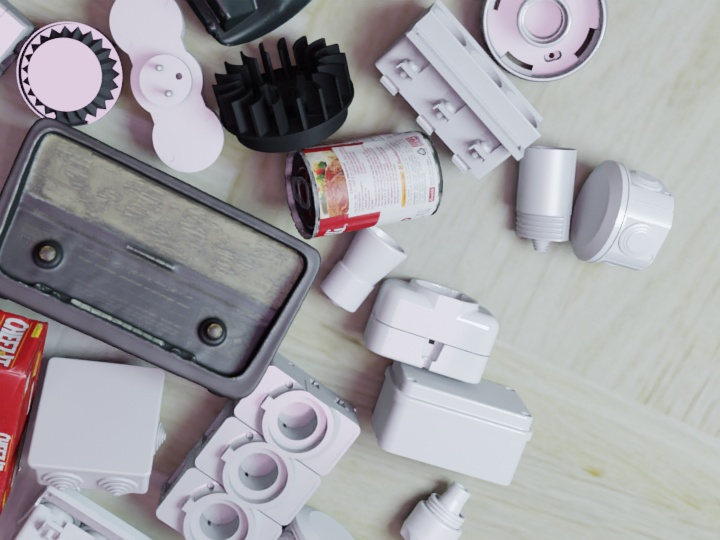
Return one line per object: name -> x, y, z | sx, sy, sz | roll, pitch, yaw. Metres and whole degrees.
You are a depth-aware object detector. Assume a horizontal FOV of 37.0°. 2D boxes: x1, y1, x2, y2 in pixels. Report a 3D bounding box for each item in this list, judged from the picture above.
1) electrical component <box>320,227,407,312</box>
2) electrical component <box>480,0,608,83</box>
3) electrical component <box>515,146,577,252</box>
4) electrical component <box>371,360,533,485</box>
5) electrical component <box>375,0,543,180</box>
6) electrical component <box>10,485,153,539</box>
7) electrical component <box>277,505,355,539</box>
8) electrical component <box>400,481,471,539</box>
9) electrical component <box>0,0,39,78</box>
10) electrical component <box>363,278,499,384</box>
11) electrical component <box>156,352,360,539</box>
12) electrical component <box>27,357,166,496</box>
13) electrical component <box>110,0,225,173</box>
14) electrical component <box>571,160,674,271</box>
electrical component -> 0.000, 0.000, 0.839 | 0.044, 0.044, 0.065 | 37, 100, -11
electrical component -> 0.141, -0.191, 0.817 | 0.099, 0.064, 0.099 | 2, 105, 8
electrical component -> 0.144, -0.055, 0.841 | 0.043, 0.043, 0.081 | 2, 100, -6
electrical component -> 0.072, 0.116, 0.848 | 0.113, 0.078, 0.057 | 17, 101, -8
electrical component -> 0.073, -0.133, 0.808 | 0.063, 0.078, 0.121 | -38, 102, 25
electrical component -> -0.211, 0.226, 0.841 | 0.121, 0.063, 0.079 | 36, 136, -11
electrical component -> -0.035, 0.232, 0.858 | 0.080, 0.080, 0.051 | 41, 99, -11
electrical component -> 0.066, 0.202, 0.880 | 0.043, 0.043, 0.062 | 35, 94, -10
electrical component -> -0.291, -0.168, 0.776 | 0.076, 0.047, 0.083 | 41, 94, -12
electrical component -> 0.057, 0.044, 0.845 | 0.095, 0.053, 0.059 | 18, 98, -8
electrical component -> -0.080, 0.151, 0.847 | 0.089, 0.061, 0.150 | 37, 95, -11
electrical component -> -0.198, 0.120, 0.817 | 0.100, 0.048, 0.099 | 7, 58, -7
electrical component -> -0.140, -0.138, 0.783 | 0.052, 0.073, 0.138 | -19, 102, -2
electrical component -> 0.201, -0.041, 0.831 | 0.051, 0.080, 0.080 | 14, 99, -13
